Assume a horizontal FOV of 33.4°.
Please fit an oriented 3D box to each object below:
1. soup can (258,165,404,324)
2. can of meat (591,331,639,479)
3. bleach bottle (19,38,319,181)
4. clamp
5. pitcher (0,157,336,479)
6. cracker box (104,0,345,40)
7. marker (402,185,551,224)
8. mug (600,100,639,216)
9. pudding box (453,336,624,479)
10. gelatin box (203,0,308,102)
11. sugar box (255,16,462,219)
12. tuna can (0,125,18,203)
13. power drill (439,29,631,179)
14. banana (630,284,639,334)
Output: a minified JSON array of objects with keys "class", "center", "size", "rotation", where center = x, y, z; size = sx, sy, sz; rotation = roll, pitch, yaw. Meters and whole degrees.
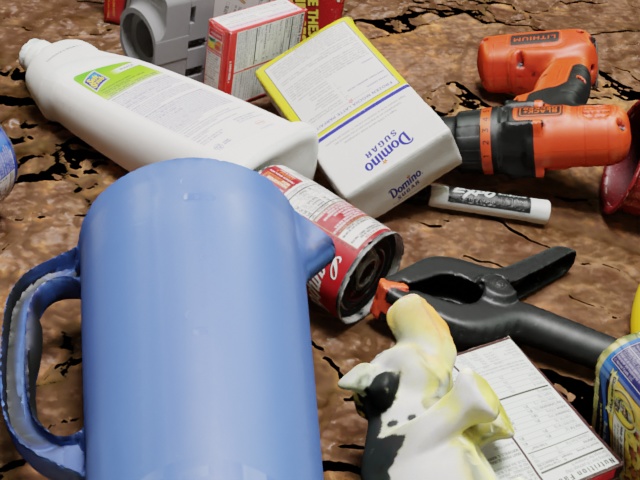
[{"class":"soup can","center":[-0.005,0.001,0.707],"size":[0.102,0.068,0.068],"rotation":[32,42,25]},{"class":"can of meat","center":[0.195,0.110,0.590],"size":[0.057,0.102,0.084],"rotation":[-18,42,-11]},{"class":"bleach bottle","center":[-0.128,-0.095,0.805],"size":[0.251,0.068,0.102],"rotation":[30,41,27]},{"class":"clamp","center":[0.122,0.049,0.702],"size":[0.171,0.039,0.120],"rotation":[-5,33,-21]},{"class":"pitcher","center":[-0.072,0.082,0.549],"size":[0.144,0.149,0.243],"rotation":[32,30,-32]},{"class":"cracker box","center":[-0.078,-0.258,0.938],"size":[0.213,0.164,0.072],"rotation":[10,40,0]},{"class":"marker","center":[0.115,-0.030,0.814],"size":[0.121,0.020,0.020],"rotation":[8,38,-4]},{"class":"mug","center":[0.277,-0.063,0.822],"size":[0.081,0.117,0.093],"rotation":[16,34,-2]},{"class":"pudding box","center":[0.103,0.114,0.615],"size":[0.089,0.039,0.114],"rotation":[-13,46,-26]},{"class":"gelatin box","center":[-0.055,-0.156,0.888],"size":[0.030,0.073,0.089],"rotation":[36,44,29]},{"class":"sugar box","center":[0.026,-0.096,0.829],"size":[0.093,0.048,0.176],"rotation":[-32,50,0]},{"class":"tuna can","center":[-0.243,-0.052,0.701],"size":[0.086,0.086,0.033],"rotation":[19,37,10]},{"class":"power drill","center":[0.159,-0.112,0.882],"size":[0.184,0.057,0.187],"rotation":[0,33,15]},{"class":"banana","center":[0.251,0.047,0.735],"size":[0.070,0.037,0.197],"rotation":[29,42,21]}]
